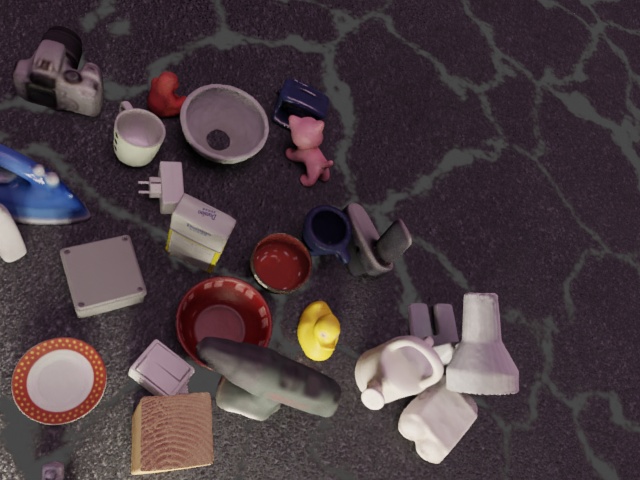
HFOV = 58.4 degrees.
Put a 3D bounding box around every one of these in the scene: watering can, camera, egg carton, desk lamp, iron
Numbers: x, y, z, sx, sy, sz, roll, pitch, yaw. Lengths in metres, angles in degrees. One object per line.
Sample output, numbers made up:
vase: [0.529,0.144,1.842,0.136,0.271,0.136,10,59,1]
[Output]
watering can: [0.138,0.221,0.971,0.101,0.193,0.173,32,60,-6]
camera: [-0.453,-0.312,1.019,0.143,0.100,0.137,12,64,-16]
egg carton: [0.213,0.318,1.031,0.150,0.069,0.107,-39,86,-30]
desk lamp: [0.252,0.186,1.020,0.118,0.213,0.203,3,67,-20]
iron: [-0.488,-0.108,0.895,0.259,0.141,0.119,20,62,-13]

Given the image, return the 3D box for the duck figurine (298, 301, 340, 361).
duck figurine: [0.007,0.154,1.010,0.078,0.086,0.104,5,66,-19]

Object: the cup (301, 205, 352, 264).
cup: [0.010,0.004,1.071,0.092,0.094,0.117,-28,81,-29]

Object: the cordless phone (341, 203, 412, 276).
cordless phone: [0.107,-0.019,1.067,0.094,0.184,0.147,-23,78,-28]

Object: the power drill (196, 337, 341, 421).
power drill: [-0.093,0.218,0.873,0.230,0.208,0.075,20,62,-12]

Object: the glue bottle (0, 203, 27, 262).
glue bottle: [-0.477,-0.028,0.846,0.037,0.173,0.078,-38,85,-30]

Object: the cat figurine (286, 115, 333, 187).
cat figurine: [-0.016,-0.186,1.128,0.067,0.117,0.128,-28,80,-29]

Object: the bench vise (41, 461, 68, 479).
bench vise: [-0.340,0.388,0.696,0.122,0.219,0.207,-20,76,-27]

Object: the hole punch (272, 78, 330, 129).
hole punch: [-0.037,-0.285,1.178,0.109,0.091,0.101,23,62,-11]

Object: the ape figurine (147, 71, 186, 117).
ape figurine: [-0.287,-0.280,1.076,0.076,0.092,0.078,-35,84,-30]

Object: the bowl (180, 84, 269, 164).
bowl: [-0.186,-0.210,1.096,0.168,0.074,0.167,8,65,-18]
